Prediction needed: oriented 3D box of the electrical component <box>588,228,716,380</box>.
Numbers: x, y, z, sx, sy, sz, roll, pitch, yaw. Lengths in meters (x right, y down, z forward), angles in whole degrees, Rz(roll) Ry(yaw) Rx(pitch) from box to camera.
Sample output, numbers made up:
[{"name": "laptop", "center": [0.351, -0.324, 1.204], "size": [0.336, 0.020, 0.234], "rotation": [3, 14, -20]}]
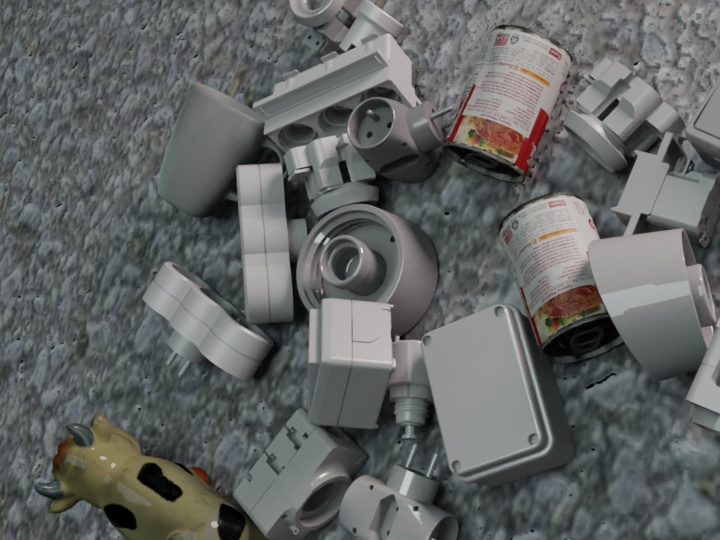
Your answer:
[{"name": "electrical component", "center": [0.193, 0.021, 0.696], "size": [0.064, 0.099, 0.099], "rotation": [-14, 66, 22]}]

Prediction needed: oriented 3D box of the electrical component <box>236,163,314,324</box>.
[{"name": "electrical component", "center": [-0.063, -0.024, 0.905], "size": [0.074, 0.052, 0.138], "rotation": [-4, 73, -7]}]

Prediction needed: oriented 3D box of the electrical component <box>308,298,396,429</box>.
[{"name": "electrical component", "center": [-0.012, 0.074, 0.803], "size": [0.061, 0.096, 0.061], "rotation": [6, 47, -7]}]

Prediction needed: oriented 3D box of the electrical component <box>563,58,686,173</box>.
[{"name": "electrical component", "center": [0.184, -0.107, 0.772], "size": [0.057, 0.058, 0.078], "rotation": [-46, 55, 7]}]

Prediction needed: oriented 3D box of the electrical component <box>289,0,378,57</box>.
[{"name": "electrical component", "center": [-0.026, -0.232, 0.951], "size": [0.078, 0.057, 0.058], "rotation": [-52, 54, 7]}]

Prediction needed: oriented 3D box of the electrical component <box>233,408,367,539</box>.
[{"name": "electrical component", "center": [-0.044, 0.161, 0.827], "size": [0.089, 0.050, 0.056], "rotation": [-53, 53, 6]}]

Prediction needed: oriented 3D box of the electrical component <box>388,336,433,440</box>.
[{"name": "electrical component", "center": [0.039, 0.088, 0.806], "size": [0.040, 0.040, 0.078], "rotation": [-7, 69, 31]}]

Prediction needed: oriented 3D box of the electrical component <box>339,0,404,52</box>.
[{"name": "electrical component", "center": [0.009, -0.203, 0.930], "size": [0.040, 0.040, 0.046], "rotation": [44, 104, 35]}]

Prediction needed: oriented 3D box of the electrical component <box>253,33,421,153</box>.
[{"name": "electrical component", "center": [-0.016, -0.145, 0.906], "size": [0.121, 0.079, 0.063], "rotation": [-20, 48, 26]}]

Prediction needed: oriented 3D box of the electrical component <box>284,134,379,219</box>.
[{"name": "electrical component", "center": [-0.017, -0.076, 0.884], "size": [0.058, 0.078, 0.057], "rotation": [146, 109, -69]}]

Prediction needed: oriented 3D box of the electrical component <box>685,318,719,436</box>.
[{"name": "electrical component", "center": [0.277, 0.091, 0.622], "size": [0.150, 0.089, 0.061], "rotation": [23, 87, 36]}]

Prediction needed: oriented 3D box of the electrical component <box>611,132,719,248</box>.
[{"name": "electrical component", "center": [0.216, -0.048, 0.741], "size": [0.064, 0.042, 0.081], "rotation": [20, 85, 32]}]

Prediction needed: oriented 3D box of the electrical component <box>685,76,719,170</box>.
[{"name": "electrical component", "center": [0.271, -0.110, 0.715], "size": [0.062, 0.061, 0.096], "rotation": [34, 93, 36]}]

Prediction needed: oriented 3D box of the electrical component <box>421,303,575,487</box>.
[{"name": "electrical component", "center": [0.095, 0.089, 0.759], "size": [0.078, 0.057, 0.113], "rotation": [-24, 62, 24]}]

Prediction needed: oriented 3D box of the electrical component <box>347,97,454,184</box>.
[{"name": "electrical component", "center": [0.043, -0.109, 0.851], "size": [0.079, 0.077, 0.043], "rotation": [-22, 63, 25]}]

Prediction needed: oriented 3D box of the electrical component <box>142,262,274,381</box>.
[{"name": "electrical component", "center": [-0.141, 0.057, 0.926], "size": [0.138, 0.052, 0.073], "rotation": [36, 94, 36]}]

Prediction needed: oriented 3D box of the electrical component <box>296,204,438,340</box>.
[{"name": "electrical component", "center": [0.000, 0.000, 0.848], "size": [0.108, 0.060, 0.108], "rotation": [-10, 70, 29]}]

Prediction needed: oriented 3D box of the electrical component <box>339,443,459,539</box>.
[{"name": "electrical component", "center": [0.034, 0.166, 0.779], "size": [0.077, 0.043, 0.079], "rotation": [18, 84, 36]}]
